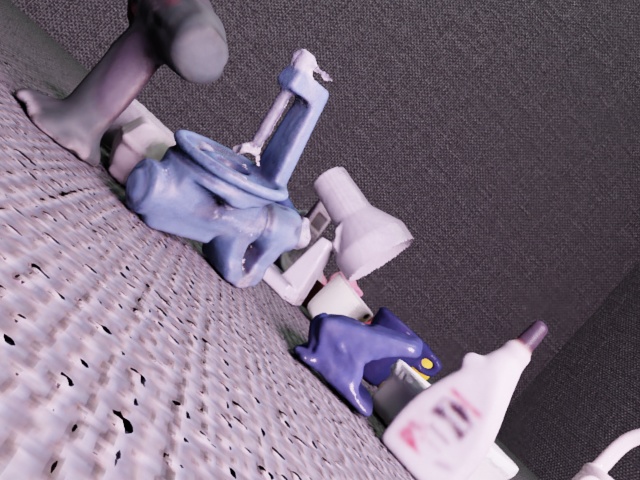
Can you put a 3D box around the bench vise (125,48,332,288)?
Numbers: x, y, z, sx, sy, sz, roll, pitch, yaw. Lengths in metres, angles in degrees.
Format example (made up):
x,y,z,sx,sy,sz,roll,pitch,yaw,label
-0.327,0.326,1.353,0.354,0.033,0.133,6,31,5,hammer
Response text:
x,y,z,sx,sy,sz,roll,pitch,yaw,label
-0.062,-0.074,0.582,0.121,0.219,0.208,42,-1,23,bench vise

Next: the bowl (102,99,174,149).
x,y,z,sx,sy,sz,roll,pitch,yaw,label
-0.266,-0.155,0.804,0.167,0.074,0.167,42,-1,2,bowl

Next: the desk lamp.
x,y,z,sx,sy,sz,roll,pitch,yaw,label
0.008,0.003,0.892,0.203,0.213,0.118,42,-1,12,desk lamp

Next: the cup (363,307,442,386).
x,y,z,sx,sy,sz,roll,pitch,yaw,label
0.101,0.165,0.798,0.117,0.095,0.092,42,-1,16,cup

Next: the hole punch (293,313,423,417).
x,y,z,sx,sy,sz,roll,pitch,yaw,label
0.038,0.103,0.557,0.101,0.091,0.109,42,-1,8,hole punch

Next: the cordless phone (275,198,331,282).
x,y,z,sx,sy,sz,roll,pitch,yaw,label
-0.013,0.011,1.172,0.093,0.185,0.148,41,-2,44,cordless phone

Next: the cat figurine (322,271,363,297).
x,y,z,sx,sy,sz,roll,pitch,yaw,label
0.027,0.095,1.249,0.127,0.117,0.067,41,-2,33,cat figurine

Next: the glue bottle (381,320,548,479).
x,y,z,sx,sy,sz,roll,pitch,yaw,label
0.136,0.136,0.498,0.078,0.173,0.037,42,-2,26,glue bottle

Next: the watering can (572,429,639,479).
x,y,z,sx,sy,sz,roll,pitch,yaw,label
0.309,0.282,0.594,0.100,0.194,0.173,41,-2,37,watering can

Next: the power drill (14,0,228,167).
x,y,z,sx,sy,sz,roll,pitch,yaw,label
-0.192,-0.185,0.562,0.228,0.208,0.076,41,-2,38,power drill

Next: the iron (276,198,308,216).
x,y,z,sx,sy,sz,roll,pitch,yaw,label
-0.139,-0.074,1.203,0.259,0.141,0.118,43,-2,-37,iron

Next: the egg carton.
x,y,z,sx,sy,sz,roll,pitch,yaw,label
-0.189,-0.086,0.659,0.107,0.069,0.150,43,-1,-27,egg carton

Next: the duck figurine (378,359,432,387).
x,y,z,sx,sy,sz,roll,pitch,yaw,label
0.133,0.202,0.849,0.077,0.086,0.104,42,-1,0,duck figurine

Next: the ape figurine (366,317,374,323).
x,y,z,sx,sy,sz,roll,pitch,yaw,label
0.093,0.165,1.002,0.077,0.092,0.076,42,-1,8,ape figurine
